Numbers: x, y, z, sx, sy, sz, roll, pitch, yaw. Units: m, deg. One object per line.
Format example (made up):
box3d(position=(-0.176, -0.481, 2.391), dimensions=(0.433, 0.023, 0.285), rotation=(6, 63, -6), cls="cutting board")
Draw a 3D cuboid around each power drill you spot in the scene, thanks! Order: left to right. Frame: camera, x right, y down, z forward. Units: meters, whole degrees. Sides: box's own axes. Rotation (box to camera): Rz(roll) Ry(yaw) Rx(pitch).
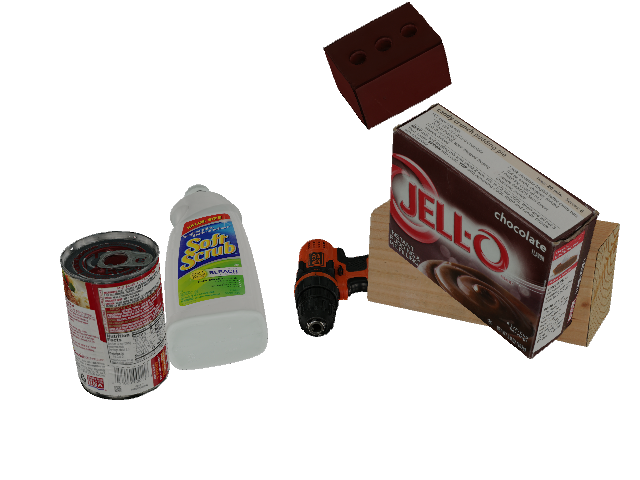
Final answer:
box3d(position=(0.063, 0.050, 1.234), dimensions=(0.187, 0.057, 0.184), rotation=(-2, 28, 1), cls="power drill")

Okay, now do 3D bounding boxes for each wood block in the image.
box3d(position=(0.155, 0.020, 0.973), dimensions=(0.206, 0.090, 0.090), rotation=(11, 21, 25), cls="wood block")

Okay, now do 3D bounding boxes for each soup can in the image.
box3d(position=(-0.144, 0.054, 0.760), dimensions=(0.068, 0.102, 0.068), rotation=(-1, 29, 0), cls="soup can")

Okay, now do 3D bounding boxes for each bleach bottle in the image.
box3d(position=(-0.121, 0.023, 1.104), dimensions=(0.102, 0.068, 0.251), rotation=(-9, 37, -8), cls="bleach bottle")

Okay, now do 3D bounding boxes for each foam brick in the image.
box3d(position=(0.052, -0.133, 0.812), dimensions=(0.078, 0.053, 0.051), rotation=(-29, -36, -4), cls="foam brick")

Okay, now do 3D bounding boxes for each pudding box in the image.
box3d(position=(0.085, -0.006, 0.559), dimensions=(0.039, 0.090, 0.114), rotation=(-35, 55, -26), cls="pudding box")
